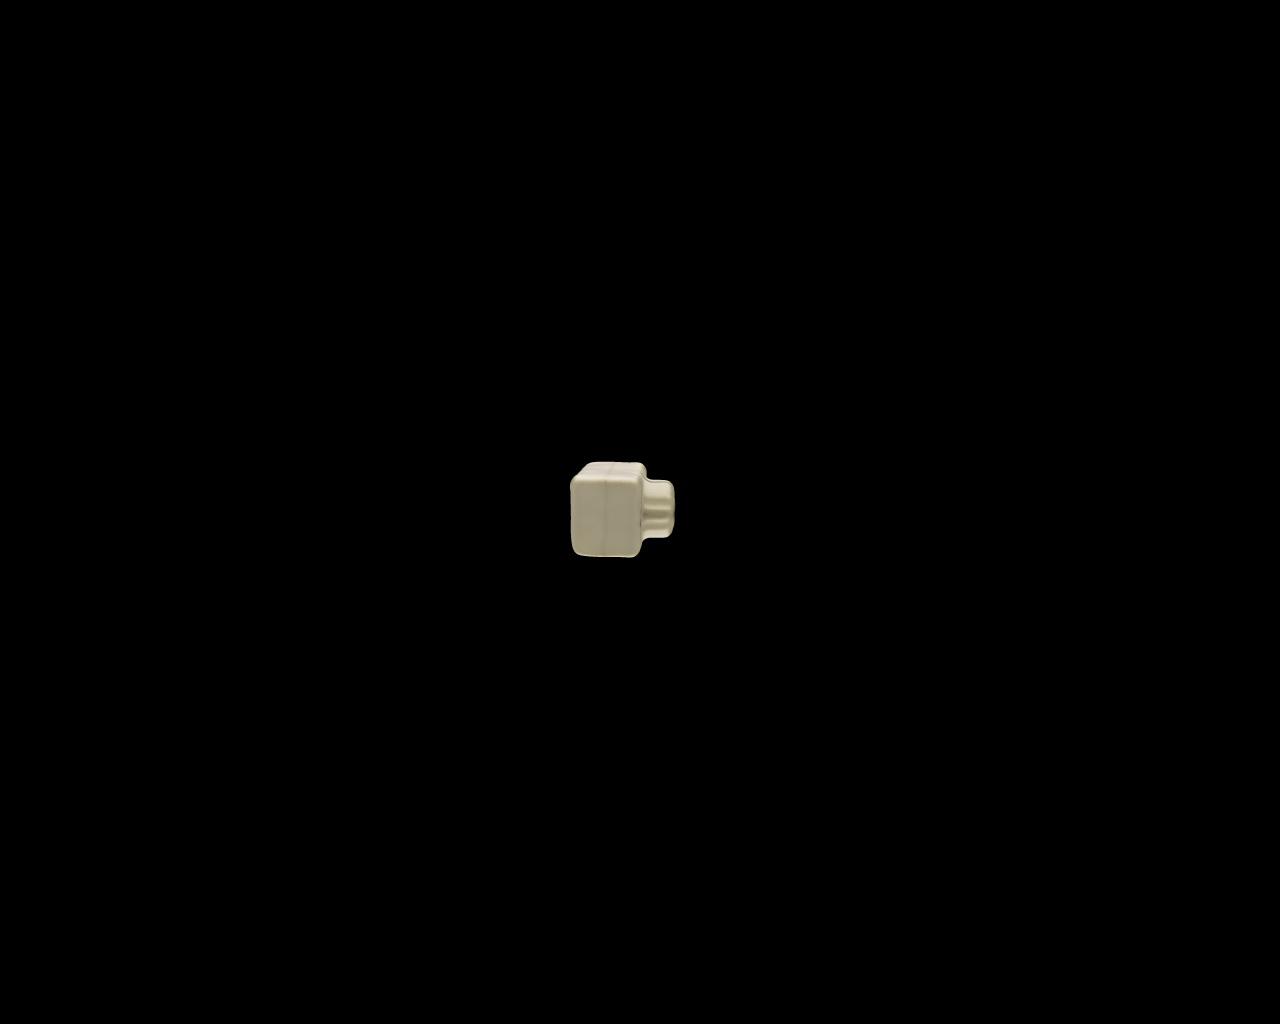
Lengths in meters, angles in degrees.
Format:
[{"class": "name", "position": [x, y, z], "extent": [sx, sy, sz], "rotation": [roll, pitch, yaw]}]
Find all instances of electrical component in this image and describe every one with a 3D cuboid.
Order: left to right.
[{"class": "electrical component", "position": [0.001, -0.003, 0.650], "extent": [0.077, 0.047, 0.066], "rotation": [1, 11, 4]}]
